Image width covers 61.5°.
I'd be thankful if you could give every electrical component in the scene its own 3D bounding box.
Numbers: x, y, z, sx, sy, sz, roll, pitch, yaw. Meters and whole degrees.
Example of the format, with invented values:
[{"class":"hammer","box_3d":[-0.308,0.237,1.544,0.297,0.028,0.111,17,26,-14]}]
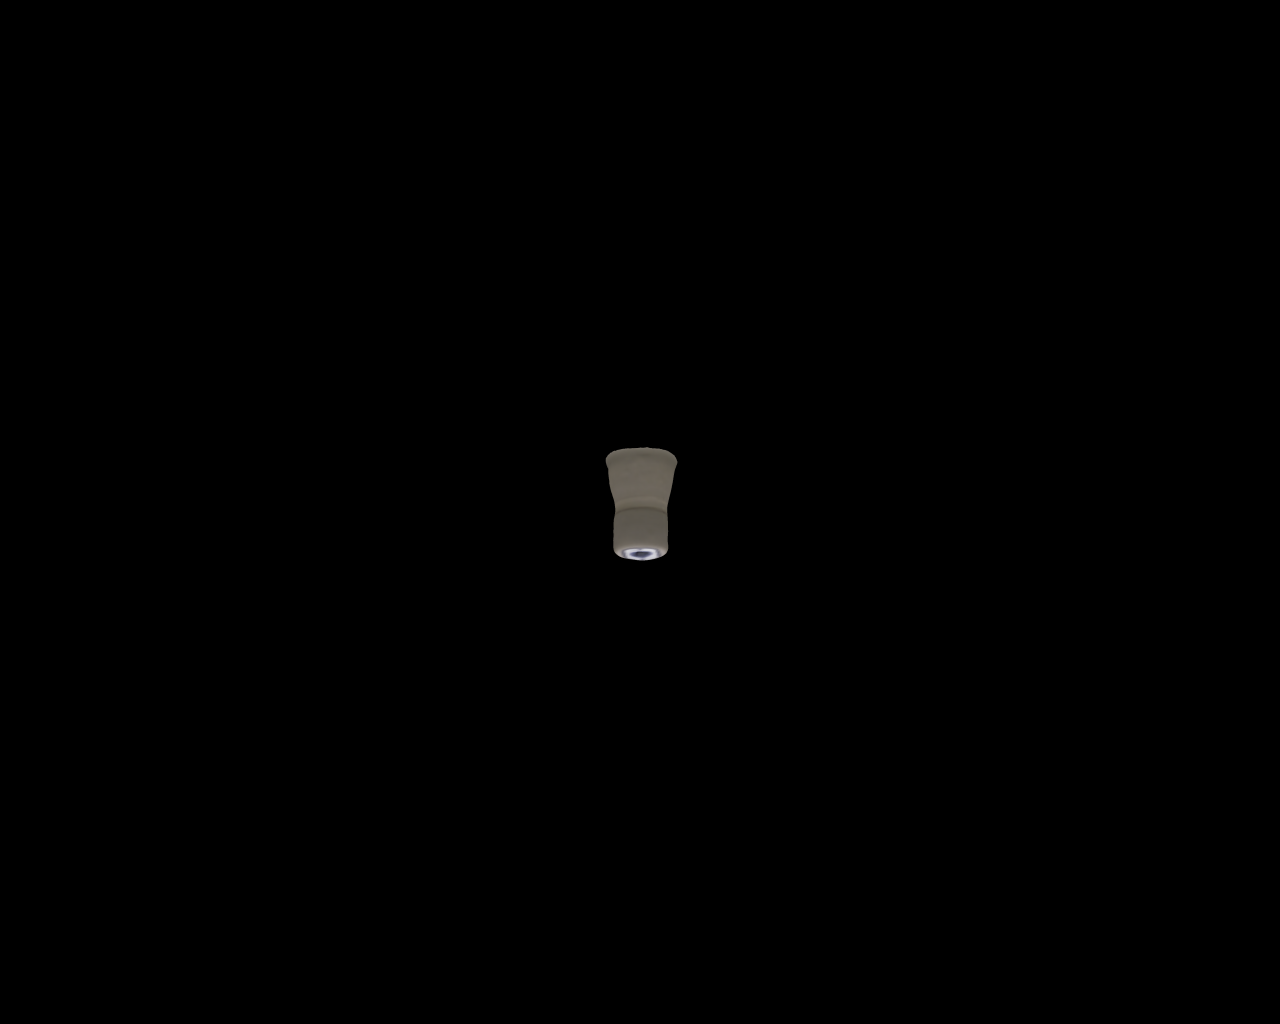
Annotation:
[{"class":"electrical component","box_3d":[0.001,-0.003,0.650,0.044,0.065,0.044,0,-18,0]}]
